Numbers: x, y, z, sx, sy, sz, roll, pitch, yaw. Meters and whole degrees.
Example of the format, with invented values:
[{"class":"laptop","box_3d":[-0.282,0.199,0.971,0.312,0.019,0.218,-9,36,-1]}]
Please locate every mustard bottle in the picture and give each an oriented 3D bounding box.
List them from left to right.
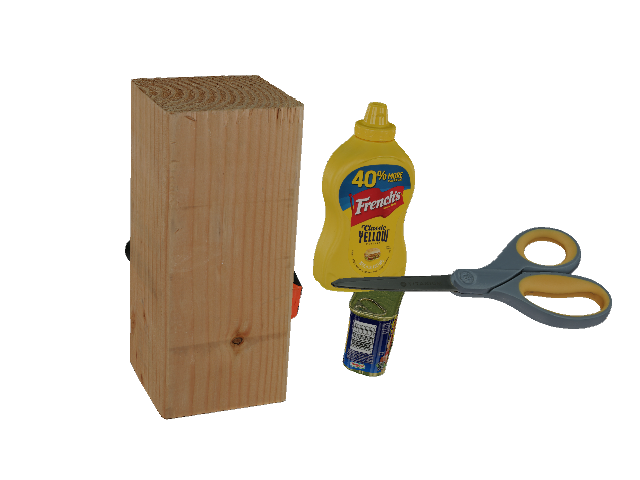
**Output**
[{"class":"mustard bottle","box_3d":[0.048,-0.045,1.082,0.096,0.192,0.058,-2,21,-21]}]

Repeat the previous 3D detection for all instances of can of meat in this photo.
[{"class":"can of meat","box_3d":[0.063,0.101,1.273,0.057,0.084,0.102,12,26,8]}]

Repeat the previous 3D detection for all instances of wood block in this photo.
[{"class":"wood block","box_3d":[-0.073,0.002,0.706,0.090,0.206,0.090,-5,23,-23]}]

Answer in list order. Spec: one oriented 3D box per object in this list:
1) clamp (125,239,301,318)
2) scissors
[{"class":"clamp","box_3d":[-0.073,0.024,0.933,0.172,0.039,0.120,23,27,32]},{"class":"scissors","box_3d":[0.111,0.017,0.769,0.201,0.096,0.016,12,-43,-3]}]
